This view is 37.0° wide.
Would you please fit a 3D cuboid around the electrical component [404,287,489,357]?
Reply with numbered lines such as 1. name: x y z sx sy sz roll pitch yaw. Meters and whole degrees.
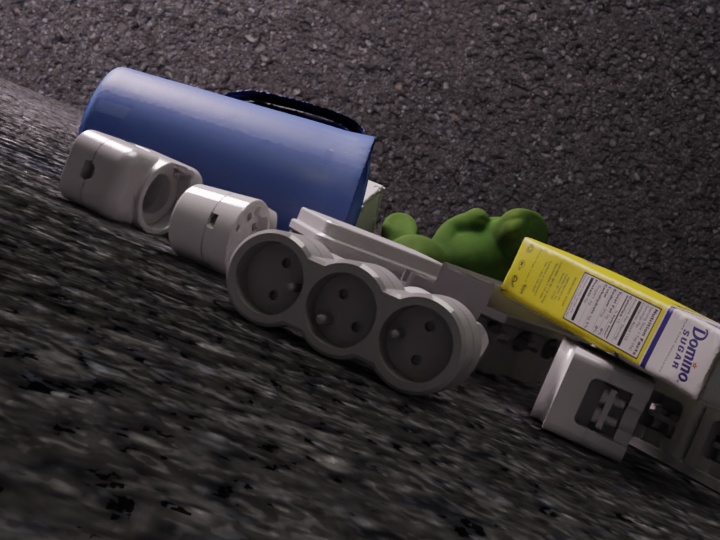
1. electrical component: 0.044 0.040 0.642 0.043 0.043 0.081 20 4 -23

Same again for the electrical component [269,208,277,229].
1. electrical component: -0.095 -0.030 0.811 0.055 0.048 0.066 13 6 -15

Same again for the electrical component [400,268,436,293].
1. electrical component: 0.039 0.026 0.773 0.040 0.046 0.040 22 4 -2

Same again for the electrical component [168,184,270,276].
1. electrical component: -0.094 -0.027 0.715 0.047 0.055 0.055 19 3 19

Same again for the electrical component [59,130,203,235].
1. electrical component: -0.164 -0.062 0.792 0.059 0.053 0.095 24 5 28

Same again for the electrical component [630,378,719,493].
1. electrical component: 0.252 0.112 0.669 0.089 0.061 0.150 19 5 -41

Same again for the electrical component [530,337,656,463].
1. electrical component: 0.137 0.074 0.639 0.056 0.050 0.089 24 5 12

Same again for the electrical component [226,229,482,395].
1. electrical component: 0.002 0.022 0.587 0.138 0.052 0.074 23 5 18

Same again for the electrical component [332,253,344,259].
1. electrical component: -0.035 0.005 0.677 0.081 0.043 0.043 25 5 35

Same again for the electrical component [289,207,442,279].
1. electrical component: 0.000 0.000 0.828 0.113 0.057 0.078 20 5 -25

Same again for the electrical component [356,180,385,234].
1. electrical component: -0.022 -0.045 1.096 0.061 0.096 0.062 23 34 17

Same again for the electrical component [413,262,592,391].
1. electrical component: 0.096 0.042 0.749 0.079 0.063 0.121 25 5 39
